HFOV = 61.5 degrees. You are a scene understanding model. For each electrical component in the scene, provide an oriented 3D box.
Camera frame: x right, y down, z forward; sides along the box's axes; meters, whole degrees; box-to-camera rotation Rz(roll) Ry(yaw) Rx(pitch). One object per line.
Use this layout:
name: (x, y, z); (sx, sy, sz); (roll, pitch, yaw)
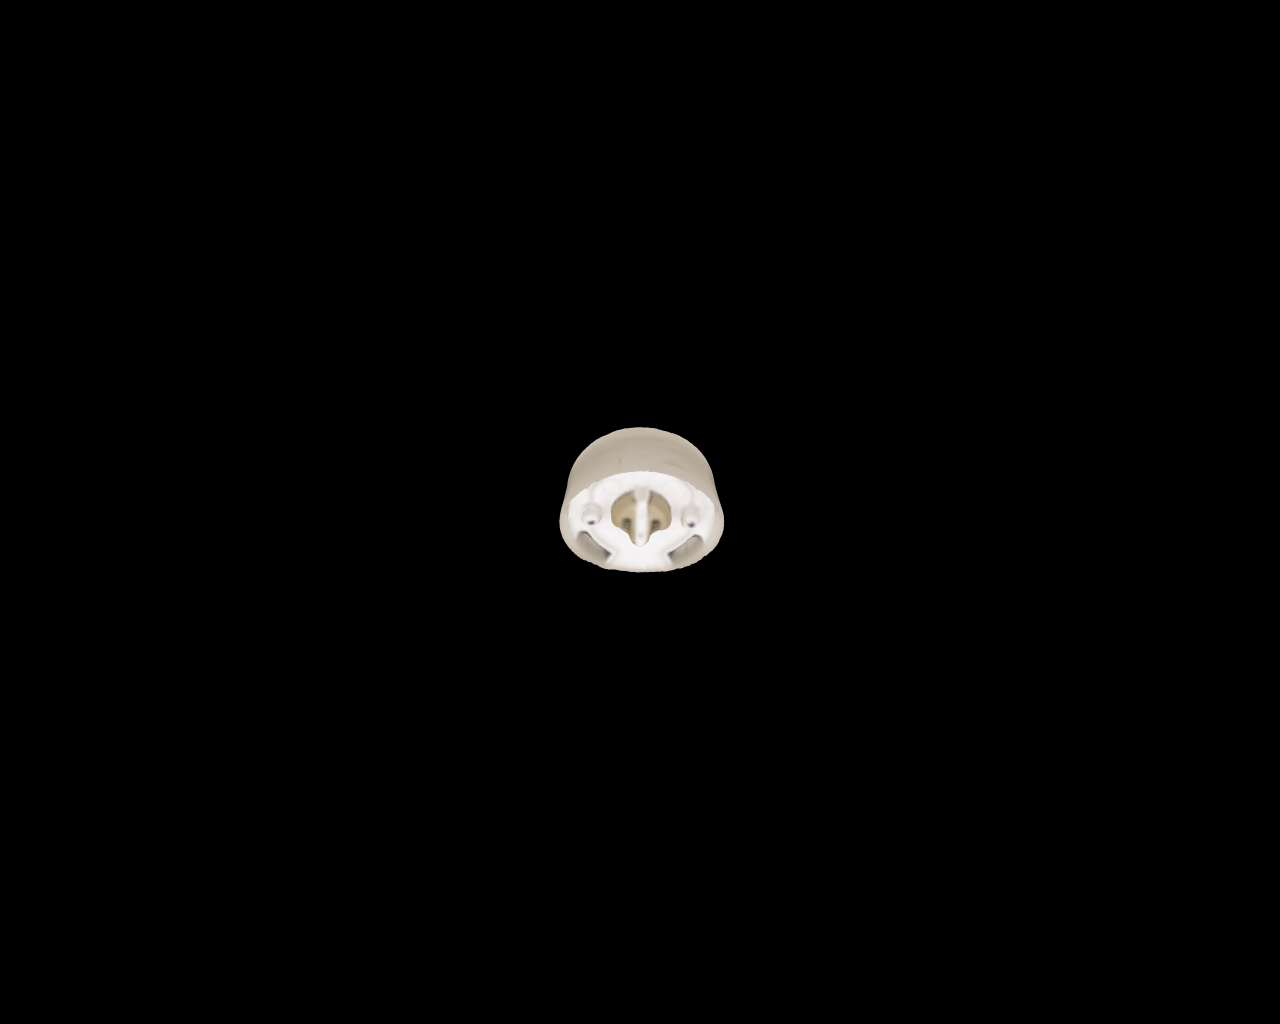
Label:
electrical component: (0.001, -0.003, 0.650); (0.099, 0.099, 0.064); (0, 38, 0)
